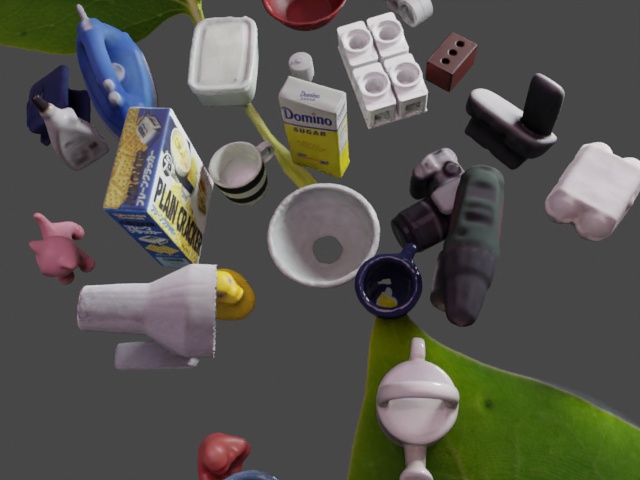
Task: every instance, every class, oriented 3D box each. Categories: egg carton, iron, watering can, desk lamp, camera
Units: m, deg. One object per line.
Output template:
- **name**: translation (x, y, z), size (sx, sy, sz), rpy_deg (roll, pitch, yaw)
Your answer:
- **egg carton**: translation (0.411, -0.072, 0.856), size (0.107, 0.069, 0.150), rpy_deg (32, 74, 18)
- **iron**: translation (-0.355, -0.276, 0.982), size (0.118, 0.141, 0.258), rpy_deg (-25, 67, -4)
- **watering can**: translation (0.120, 0.207, 0.701), size (0.101, 0.194, 0.172), rpy_deg (-18, 67, -2)
- **desk lamp**: translation (-0.212, 0.110, 0.766), size (0.203, 0.214, 0.118), rpy_deg (-4, 67, 4)
- **camera**: translation (0.169, -0.052, 0.855), size (0.137, 0.101, 0.143), rpy_deg (-28, 67, -6)

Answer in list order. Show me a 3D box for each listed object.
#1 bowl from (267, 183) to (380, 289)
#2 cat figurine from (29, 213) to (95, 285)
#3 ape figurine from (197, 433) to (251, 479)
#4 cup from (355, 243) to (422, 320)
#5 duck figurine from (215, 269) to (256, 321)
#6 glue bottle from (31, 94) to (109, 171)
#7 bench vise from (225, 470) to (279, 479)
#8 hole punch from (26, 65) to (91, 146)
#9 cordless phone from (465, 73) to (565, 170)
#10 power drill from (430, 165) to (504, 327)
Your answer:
- **bowl**: translation (0.008, 0.003, 0.863), size (0.167, 0.075, 0.167), rpy_deg (-2, 67, 5)
- **cat figurine**: translation (-0.404, 0.012, 0.879), size (0.067, 0.118, 0.127), rpy_deg (-30, 67, -7)
- **ape figurine**: translation (-0.131, 0.286, 0.750), size (0.078, 0.092, 0.076), rpy_deg (-32, 68, -7)
- **cup**: translation (0.103, 0.065, 0.816), size (0.091, 0.095, 0.118), rpy_deg (28, 73, 16)
- **duck figurine**: translation (-0.150, 0.071, 0.846), size (0.104, 0.086, 0.077), rpy_deg (25, 72, 16)
- **glue bottle**: translation (-0.414, -0.181, 0.931), size (0.078, 0.173, 0.037), rpy_deg (-34, 68, -8)
- **bench vise**: translation (-0.115, 0.349, 0.653), size (0.207, 0.220, 0.121), rpy_deg (-31, 67, -7)
- **hole punch**: translation (-0.469, -0.237, 1.005), size (0.101, 0.091, 0.108), rpy_deg (-12, 67, 1)
- **cordless phone**: translation (0.296, -0.206, 0.861), size (0.147, 0.185, 0.094), rpy_deg (40, 77, 19)
- **power drill**: translation (0.195, 0.028, 0.761), size (0.075, 0.208, 0.230), rpy_deg (10, 69, 11)
